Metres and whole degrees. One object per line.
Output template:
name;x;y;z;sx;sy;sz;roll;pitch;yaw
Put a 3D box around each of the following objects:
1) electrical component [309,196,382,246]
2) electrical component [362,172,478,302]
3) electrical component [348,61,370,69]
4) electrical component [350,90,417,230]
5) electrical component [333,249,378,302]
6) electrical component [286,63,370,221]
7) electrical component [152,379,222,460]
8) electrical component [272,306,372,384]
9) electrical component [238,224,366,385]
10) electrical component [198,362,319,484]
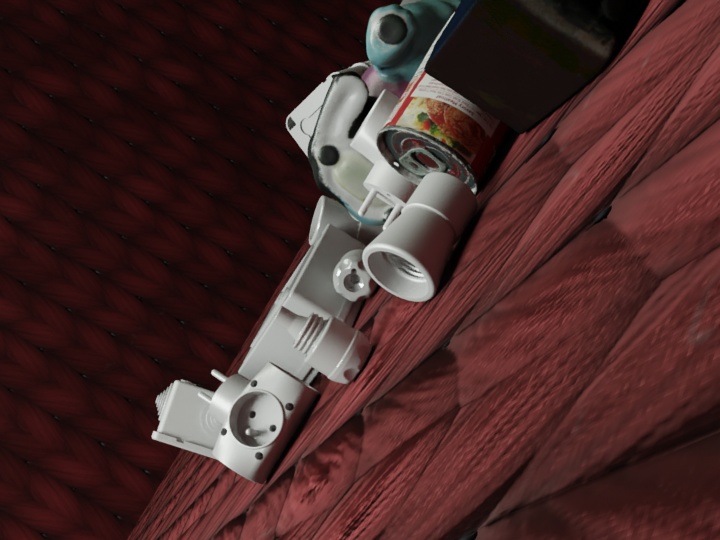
electrical component;-0.007;-0.035;0.929;0.044;0.065;0.044;-166;90;-80
electrical component;0.036;-0.021;0.582;0.065;0.044;0.044;-56;3;-29
electrical component;0.043;-0.167;0.979;0.108;0.109;0.056;-77;-25;-75
electrical component;0.028;-0.064;0.700;0.079;0.077;0.043;-59;5;-6
electrical component;0.000;0.000;0.833;0.035;0.035;0.061;-56;2;21
electrical component;0.004;-0.108;0.901;0.078;0.113;0.057;-39;-4;34
electrical component;-0.114;0.122;0.846;0.100;0.100;0.048;142;146;-76
electrical component;-0.025;0.043;0.662;0.035;0.061;0.035;-57;5;8
electrical component;-0.041;0.036;0.885;0.108;0.056;0.108;-54;6;37
electrical component;-0.082;0.101;0.778;0.077;0.079;0.044;-58;-21;-4
